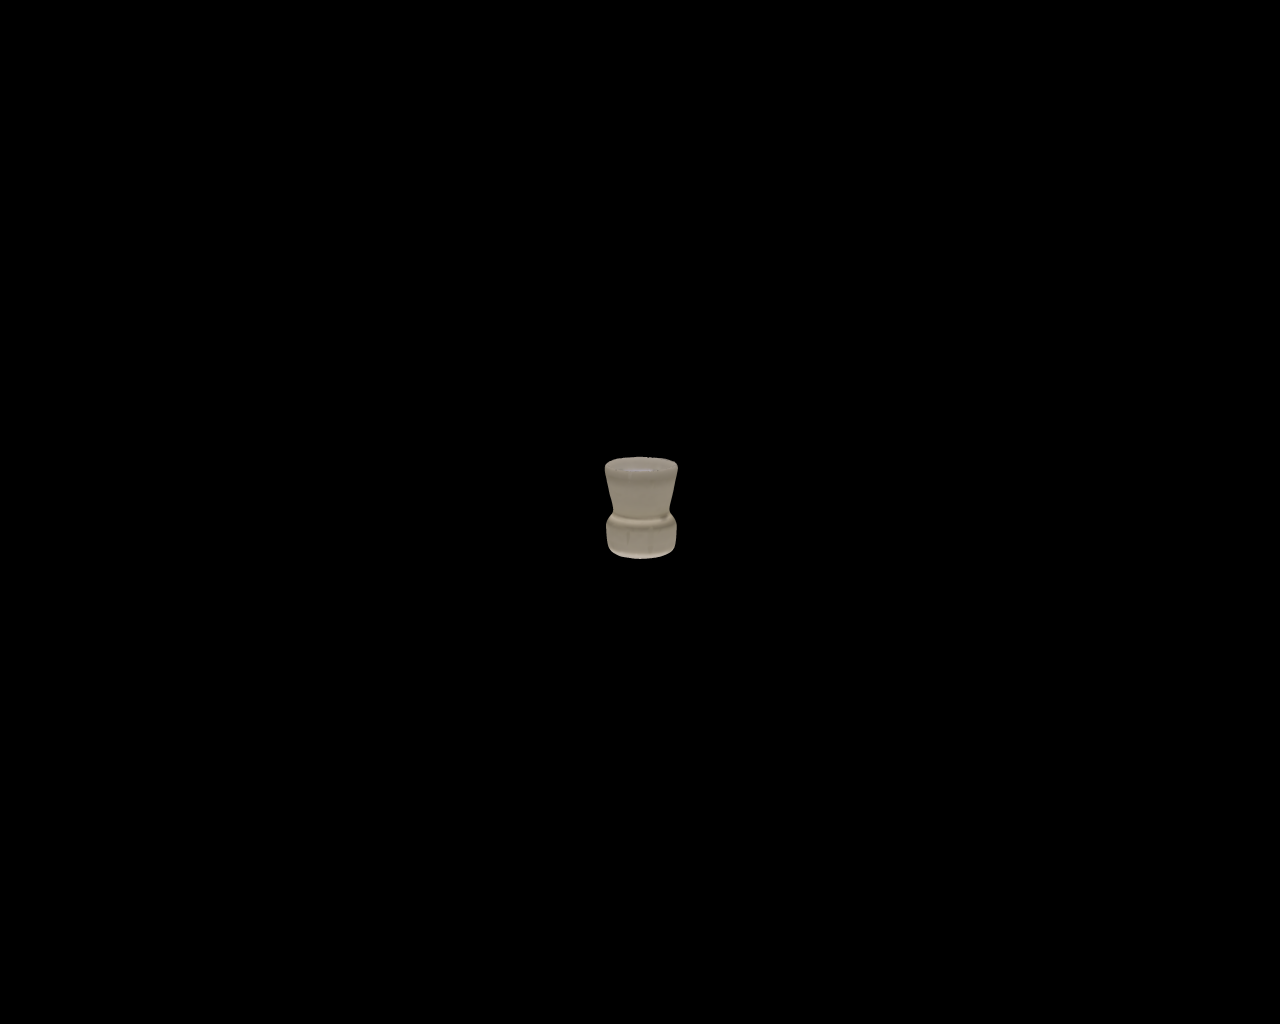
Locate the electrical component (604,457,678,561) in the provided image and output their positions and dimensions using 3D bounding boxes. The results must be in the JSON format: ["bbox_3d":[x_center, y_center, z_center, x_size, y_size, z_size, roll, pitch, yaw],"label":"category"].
[{"bbox_3d":[0.001,-0.003,0.650,0.045,0.055,0.045,0,14,0],"label":"electrical component"}]
